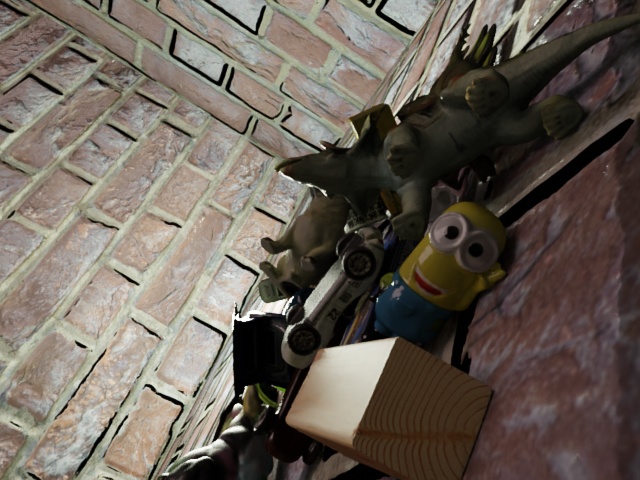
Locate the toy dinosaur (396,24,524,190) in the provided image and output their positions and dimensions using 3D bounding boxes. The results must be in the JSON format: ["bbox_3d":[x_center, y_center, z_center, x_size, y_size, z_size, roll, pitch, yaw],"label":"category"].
[{"bbox_3d":[0.221,-0.223,0.822,0.198,0.105,0.472,-46,22,29],"label":"toy dinosaur"}]

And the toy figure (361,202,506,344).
[{"bbox_3d":[0.114,0.041,0.550,0.180,0.082,0.089,-58,9,23],"label":"toy figure"}]

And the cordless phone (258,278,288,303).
[{"bbox_3d":[-0.040,0.042,1.052,0.184,0.146,0.089,-16,-2,0],"label":"cordless phone"}]

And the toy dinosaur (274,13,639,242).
[{"bbox_3d":[0.152,-0.130,0.617,0.405,0.131,0.192,-29,26,12],"label":"toy dinosaur"}]

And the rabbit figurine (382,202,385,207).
[{"bbox_3d":[0.098,-0.096,1.056,0.170,0.121,0.159,-46,24,-23],"label":"rabbit figurine"}]

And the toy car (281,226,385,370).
[{"bbox_3d":[0.016,0.069,0.671,0.201,0.056,0.073,-54,13,10],"label":"toy car"}]

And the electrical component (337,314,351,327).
[{"bbox_3d":[-0.001,0.176,0.840,0.134,0.058,0.115,-61,10,-18],"label":"electrical component"}]

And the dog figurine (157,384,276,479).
[{"bbox_3d":[-0.136,0.308,0.789,0.219,0.191,0.108,-99,31,-54],"label":"dog figurine"}]

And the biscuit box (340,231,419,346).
[{"bbox_3d":[0.086,0.073,0.663,0.059,0.063,0.203,-49,13,50],"label":"biscuit box"}]

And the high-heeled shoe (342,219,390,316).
[{"bbox_3d":[0.050,0.058,0.878,0.145,0.086,0.249,-50,4,43],"label":"high-heeled shoe"}]

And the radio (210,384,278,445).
[{"bbox_3d":[-0.148,0.361,1.009,0.131,0.073,0.230,-57,8,14],"label":"radio"}]

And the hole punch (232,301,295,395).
[{"bbox_3d":[-0.088,0.162,0.794,0.116,0.092,0.142,178,88,-77],"label":"hole punch"}]

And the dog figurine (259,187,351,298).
[{"bbox_3d":[0.001,-0.002,0.889,0.190,0.121,0.172,-52,-14,-33],"label":"dog figurine"}]

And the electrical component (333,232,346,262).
[{"bbox_3d":[0.000,0.010,0.975,0.078,0.102,0.045,-95,6,-57],"label":"electrical component"}]

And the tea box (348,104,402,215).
[{"bbox_3d":[0.111,-0.136,0.894,0.068,0.169,0.098,-24,15,7],"label":"tea box"}]

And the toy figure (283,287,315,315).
[{"bbox_3d":[-0.043,0.134,0.841,0.154,0.064,0.058,-58,46,42],"label":"toy figure"}]

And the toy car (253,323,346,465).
[{"bbox_3d":[-0.015,0.198,0.724,0.202,0.089,0.053,-64,6,-36],"label":"toy car"}]
